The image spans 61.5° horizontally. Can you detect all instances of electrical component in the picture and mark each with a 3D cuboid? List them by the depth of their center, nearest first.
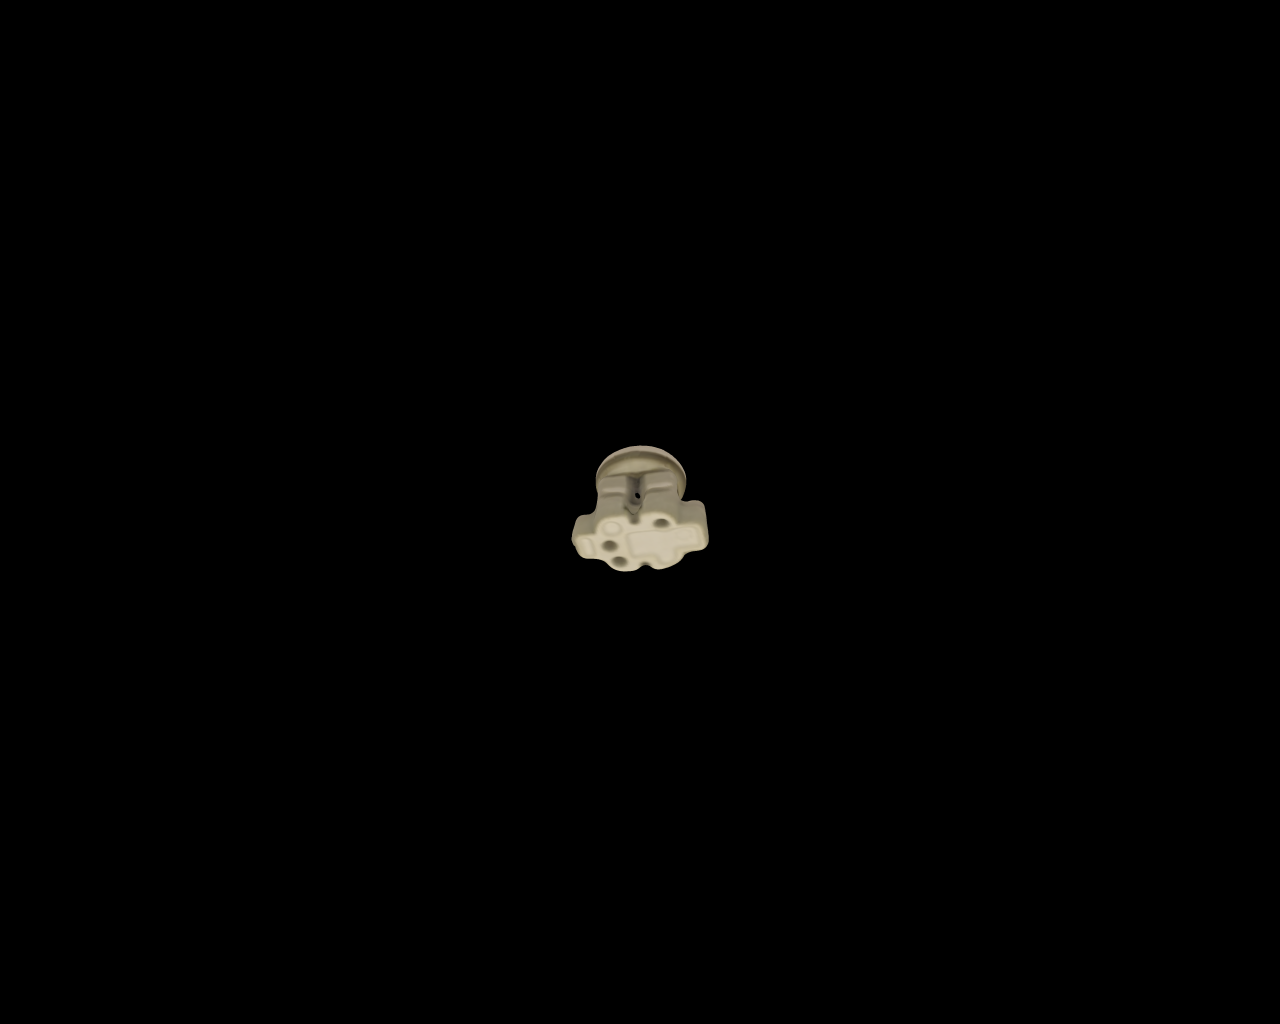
[{"bbox_3d":[0.001,-0.003,0.650,0.078,0.057,0.058,-6,-43,7],"label":"electrical component"}]
